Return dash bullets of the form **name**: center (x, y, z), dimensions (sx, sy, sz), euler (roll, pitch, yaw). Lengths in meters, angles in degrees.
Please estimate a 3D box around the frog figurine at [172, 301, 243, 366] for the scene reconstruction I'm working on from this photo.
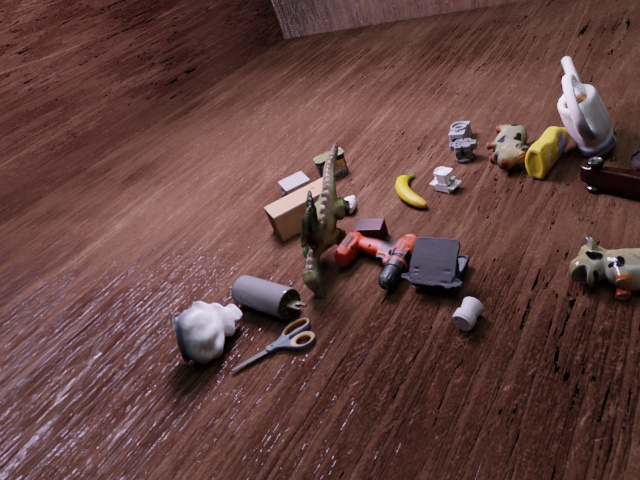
- **frog figurine**: center (-0.252, 0.205, 1.191), dimensions (0.160, 0.120, 0.140), euler (-19, 64, -15)

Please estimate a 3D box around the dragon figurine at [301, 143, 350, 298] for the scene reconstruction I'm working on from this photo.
- **dragon figurine**: center (0.004, -0.065, 1.287), dimensions (0.122, 0.412, 0.242), euler (2, -4, 8)

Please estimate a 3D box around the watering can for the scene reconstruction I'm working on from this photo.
- **watering can**: center (0.717, -0.364, 1.405), dimensions (0.103, 0.221, 0.356), euler (-21, 27, 35)
